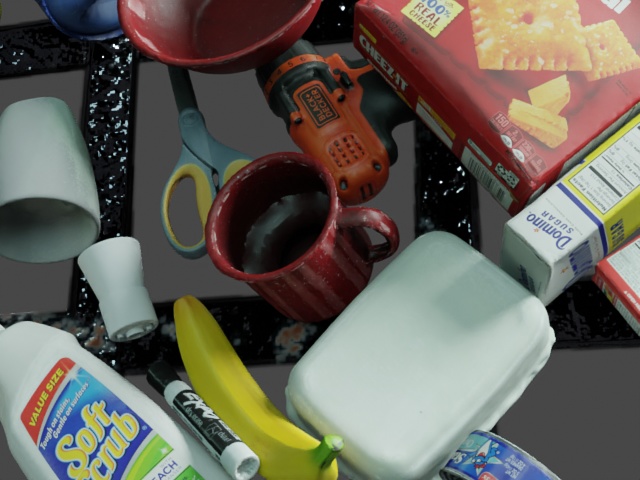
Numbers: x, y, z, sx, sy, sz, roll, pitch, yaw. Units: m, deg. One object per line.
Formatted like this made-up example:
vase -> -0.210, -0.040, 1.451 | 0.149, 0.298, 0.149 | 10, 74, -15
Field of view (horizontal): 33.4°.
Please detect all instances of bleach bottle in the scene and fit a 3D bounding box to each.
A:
bleach bottle -> -0.147, 0.136, 0.679 | 0.251, 0.068, 0.102 | 35, 70, 22

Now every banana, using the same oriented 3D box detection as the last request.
banana -> -0.040, 0.103, 0.667 | 0.037, 0.070, 0.198 | -3, 24, -36

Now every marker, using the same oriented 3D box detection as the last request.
marker -> -0.076, 0.110, 0.667 | 0.020, 0.020, 0.121 | -43, 42, -11

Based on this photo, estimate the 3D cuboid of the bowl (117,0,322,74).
bowl -> -0.059, -0.173, 0.754 | 0.162, 0.055, 0.162 | -9, 59, 16

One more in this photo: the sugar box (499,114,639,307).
sugar box -> 0.194, -0.033, 0.684 | 0.176, 0.093, 0.048 | -41, 69, -9

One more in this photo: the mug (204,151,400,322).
mug -> -0.005, 0.001, 0.691 | 0.117, 0.081, 0.093 | -9, 59, 23

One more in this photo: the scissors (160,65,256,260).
scissors -> -0.076, -0.081, 0.787 | 0.096, 0.016, 0.202 | -2, 67, 6

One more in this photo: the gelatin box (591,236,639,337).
gelatin box -> 0.234, 0.025, 0.687 | 0.089, 0.030, 0.073 | -32, 65, -7

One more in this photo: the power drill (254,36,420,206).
power drill -> 0.050, -0.133, 0.770 | 0.187, 0.057, 0.184 | -29, 64, -3

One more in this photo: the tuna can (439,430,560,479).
tuna can -> 0.113, 0.150, 0.621 | 0.086, 0.086, 0.033 | 36, 75, 20

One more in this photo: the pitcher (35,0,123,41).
pitcher -> -0.229, -0.271, 0.827 | 0.243, 0.149, 0.145 | 44, 98, 25

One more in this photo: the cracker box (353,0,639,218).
cracker box -> 0.153, -0.145, 0.686 | 0.213, 0.072, 0.164 | -39, 78, -8
